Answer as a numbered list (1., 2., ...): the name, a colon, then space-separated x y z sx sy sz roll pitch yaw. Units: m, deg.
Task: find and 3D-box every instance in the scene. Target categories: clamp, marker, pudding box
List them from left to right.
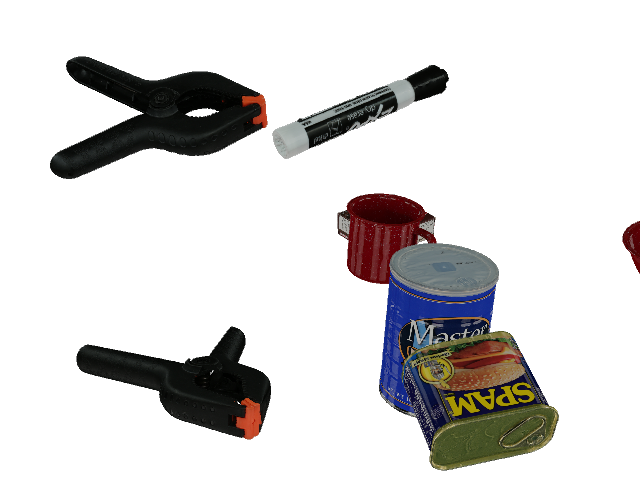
1. clamp: -0.131 -0.108 0.851 0.171 0.120 0.039 -7 -30 -7
2. clamp: -0.097 0.118 0.931 0.164 0.036 0.210 -8 17 -36
3. marker: 0.027 -0.081 0.655 0.121 0.020 0.020 -25 9 -20
4. pudding box: 0.094 -0.022 1.529 0.113 0.039 0.090 -21 35 -32

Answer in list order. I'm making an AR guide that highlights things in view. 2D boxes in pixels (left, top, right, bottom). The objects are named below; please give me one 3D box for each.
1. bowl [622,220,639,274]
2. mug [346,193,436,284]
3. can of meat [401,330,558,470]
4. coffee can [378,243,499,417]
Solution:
1. bowl: 0.406 0.026 1.150 0.162 0.055 0.162 -2 24 1
2. mug: 0.085 0.002 1.264 0.117 0.081 0.093 17 28 26
3. can of meat: 0.122 0.123 0.838 0.102 0.057 0.084 -9 44 -11
4. coffee can: 0.113 0.087 1.031 0.103 0.140 0.103 3 24 -1
